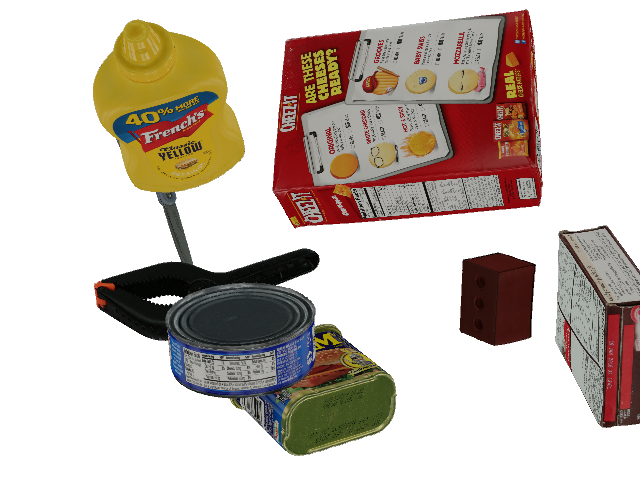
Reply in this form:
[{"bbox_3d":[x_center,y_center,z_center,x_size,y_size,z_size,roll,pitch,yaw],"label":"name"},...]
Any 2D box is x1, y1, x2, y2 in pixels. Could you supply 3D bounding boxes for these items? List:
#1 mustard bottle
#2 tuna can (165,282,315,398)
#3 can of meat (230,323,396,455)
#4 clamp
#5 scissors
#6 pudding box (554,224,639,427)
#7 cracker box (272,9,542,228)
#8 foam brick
[{"bbox_3d":[-0.114,-0.102,0.785,0.096,0.058,0.191,-16,-22,-3],"label":"mustard bottle"},{"bbox_3d":[-0.045,0.056,0.614,0.086,0.034,0.086,-2,21,1],"label":"tuna can"},{"bbox_3d":[-0.005,0.112,0.802,0.101,0.057,0.084,-12,27,-29],"label":"can of meat"},{"bbox_3d":[-0.103,0.064,0.977,0.210,0.036,0.164,0,37,-2],"label":"clamp"},{"bbox_3d":[-0.160,-0.064,1.177,0.016,0.201,0.096,-15,18,47],"label":"scissors"},{"bbox_3d":[0.185,0.053,0.694,0.039,0.090,0.113,-5,25,-3],"label":"pudding box"},{"bbox_3d":[0.075,-0.101,0.902,0.214,0.164,0.072,-5,-32,15],"label":"cracker box"},{"bbox_3d":[0.173,0.057,1.047,0.051,0.078,0.053,-11,19,-34],"label":"foam brick"}]
